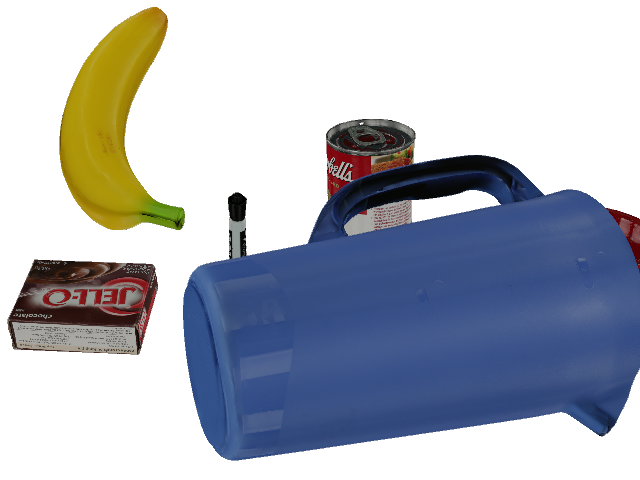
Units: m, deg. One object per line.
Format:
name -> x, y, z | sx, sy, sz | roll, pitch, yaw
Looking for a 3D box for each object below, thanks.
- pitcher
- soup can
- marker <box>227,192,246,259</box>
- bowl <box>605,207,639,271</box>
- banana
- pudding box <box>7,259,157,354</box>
pitcher -> 0.047, 0.041, 0.615 | 0.242, 0.145, 0.149 | -8, 18, -17
soup can -> 0.039, -0.035, 0.827 | 0.068, 0.102, 0.068 | -2, 27, 1
marker -> -0.085, 0.001, 1.099 | 0.020, 0.121, 0.020 | 2, 40, -2
bowl -> 0.286, 0.017, 1.166 | 0.162, 0.055, 0.162 | -1, 27, 0
banana -> -0.121, -0.071, 0.639 | 0.069, 0.198, 0.037 | -4, -41, -8
pudding box -> -0.206, 0.057, 0.935 | 0.113, 0.039, 0.090 | 0, 33, 2
